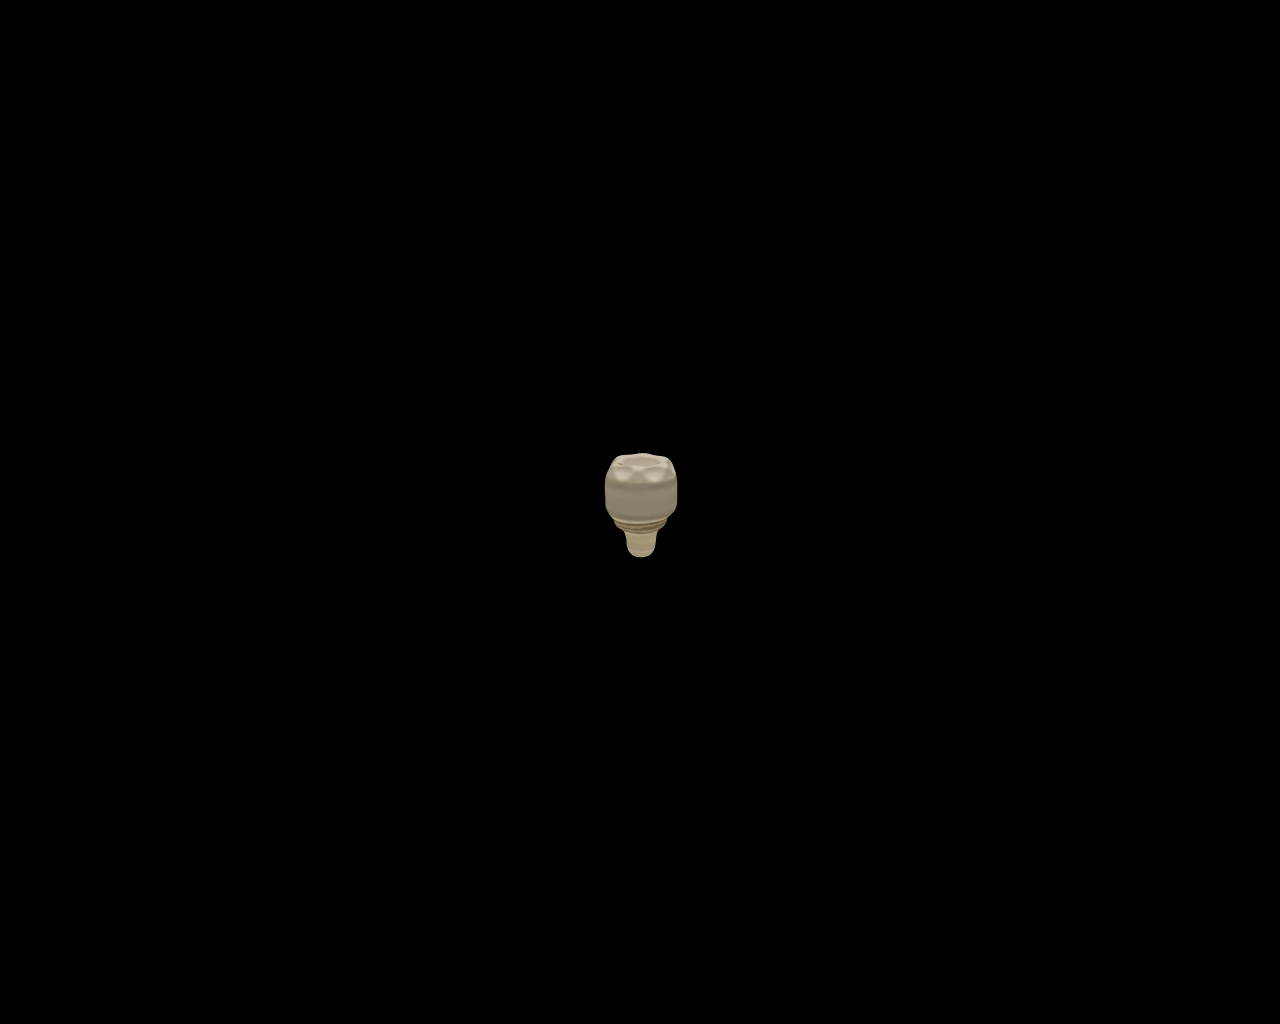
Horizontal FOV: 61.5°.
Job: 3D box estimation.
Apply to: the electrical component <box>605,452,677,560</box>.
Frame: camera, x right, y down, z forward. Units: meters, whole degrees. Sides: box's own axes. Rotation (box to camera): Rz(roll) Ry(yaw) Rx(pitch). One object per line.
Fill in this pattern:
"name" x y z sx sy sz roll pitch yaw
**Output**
"electrical component" 0.001 -0.003 0.650 0.043 0.062 0.043 0 18 0
